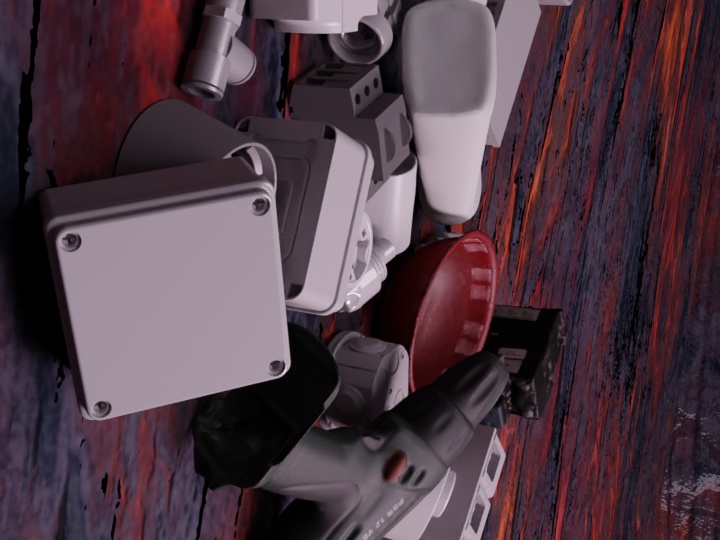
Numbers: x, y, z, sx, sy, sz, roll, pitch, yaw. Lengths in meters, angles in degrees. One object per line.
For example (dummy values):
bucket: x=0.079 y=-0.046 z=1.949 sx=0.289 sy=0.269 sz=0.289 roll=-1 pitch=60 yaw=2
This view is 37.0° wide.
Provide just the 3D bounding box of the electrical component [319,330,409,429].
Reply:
electrical component: x=0.002 y=0.090 z=0.842 sx=0.080 sy=0.051 sz=0.080 roll=-33 pitch=127 yaw=-58

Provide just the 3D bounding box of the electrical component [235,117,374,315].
electrical component: x=-0.043 y=-0.033 z=0.675 sx=0.057 sy=0.078 sz=0.113 roll=24 pitch=76 yaw=-61

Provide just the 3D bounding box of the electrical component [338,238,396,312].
electrical component: x=0.000 y=0.000 z=0.803 sx=0.062 sy=0.043 sz=0.043 roll=-39 pitch=137 yaw=-25

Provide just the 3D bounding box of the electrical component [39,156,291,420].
electrical component: x=-0.096 y=0.008 z=0.539 sx=0.109 sy=0.056 sz=0.108 roll=-12 pitch=117 yaw=-17

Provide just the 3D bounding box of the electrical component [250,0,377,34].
electrical component: x=-0.028 y=-0.182 z=0.688 sx=0.089 sy=0.050 sz=0.055 roll=-29 pitch=124 yaw=-59

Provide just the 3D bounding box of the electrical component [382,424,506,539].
electrical component: x=0.066 y=0.213 z=0.975 sx=0.150 sy=0.089 sz=0.061 roll=-68 pitch=152 yaw=-26

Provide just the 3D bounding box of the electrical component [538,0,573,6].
electrical component: x=0.175 y=-0.300 z=1.069 sx=0.095 sy=0.059 sz=0.053 roll=9 pitch=90 yaw=-65

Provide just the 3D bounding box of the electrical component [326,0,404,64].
electrical component: x=0.004 y=-0.179 z=0.765 sx=0.066 sy=0.048 sz=0.055 roll=71 pitch=29 yaw=-45

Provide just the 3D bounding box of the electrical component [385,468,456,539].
electrical component: x=0.045 y=0.177 z=0.902 sx=0.108 sy=0.060 sz=0.108 roll=-157 pitch=-90 yaw=-90

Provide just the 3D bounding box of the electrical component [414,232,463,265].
electrical component: x=0.074 y=-0.018 z=0.983 sx=0.061 sy=0.035 sz=0.035 roll=0 pitch=99 yaw=-45

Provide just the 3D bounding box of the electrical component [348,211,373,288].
electrical component: x=-0.024 y=-0.018 z=0.756 sx=0.055 sy=0.047 sz=0.055 roll=-33 pitch=127 yaw=-58

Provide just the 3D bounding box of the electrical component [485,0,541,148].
electrical component: x=0.104 y=-0.197 z=0.950 sx=0.089 sy=0.062 sz=0.150 roll=54 pitch=50 yaw=-57

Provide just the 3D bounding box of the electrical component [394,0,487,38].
electrical component: x=0.043 y=-0.254 z=0.795 sx=0.186 sy=0.060 sz=0.105 roll=53 pitch=47 yaw=-57

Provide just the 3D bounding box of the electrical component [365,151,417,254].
electrical component: x=0.021 y=-0.065 z=0.838 sx=0.079 sy=0.044 sz=0.077 roll=-79 pitch=174 yaw=-49

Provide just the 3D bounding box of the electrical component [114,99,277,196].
electrical component: x=-0.093 y=-0.040 z=0.611 sx=0.099 sy=0.064 sz=0.099 roll=-50 pitch=153 yaw=-36
